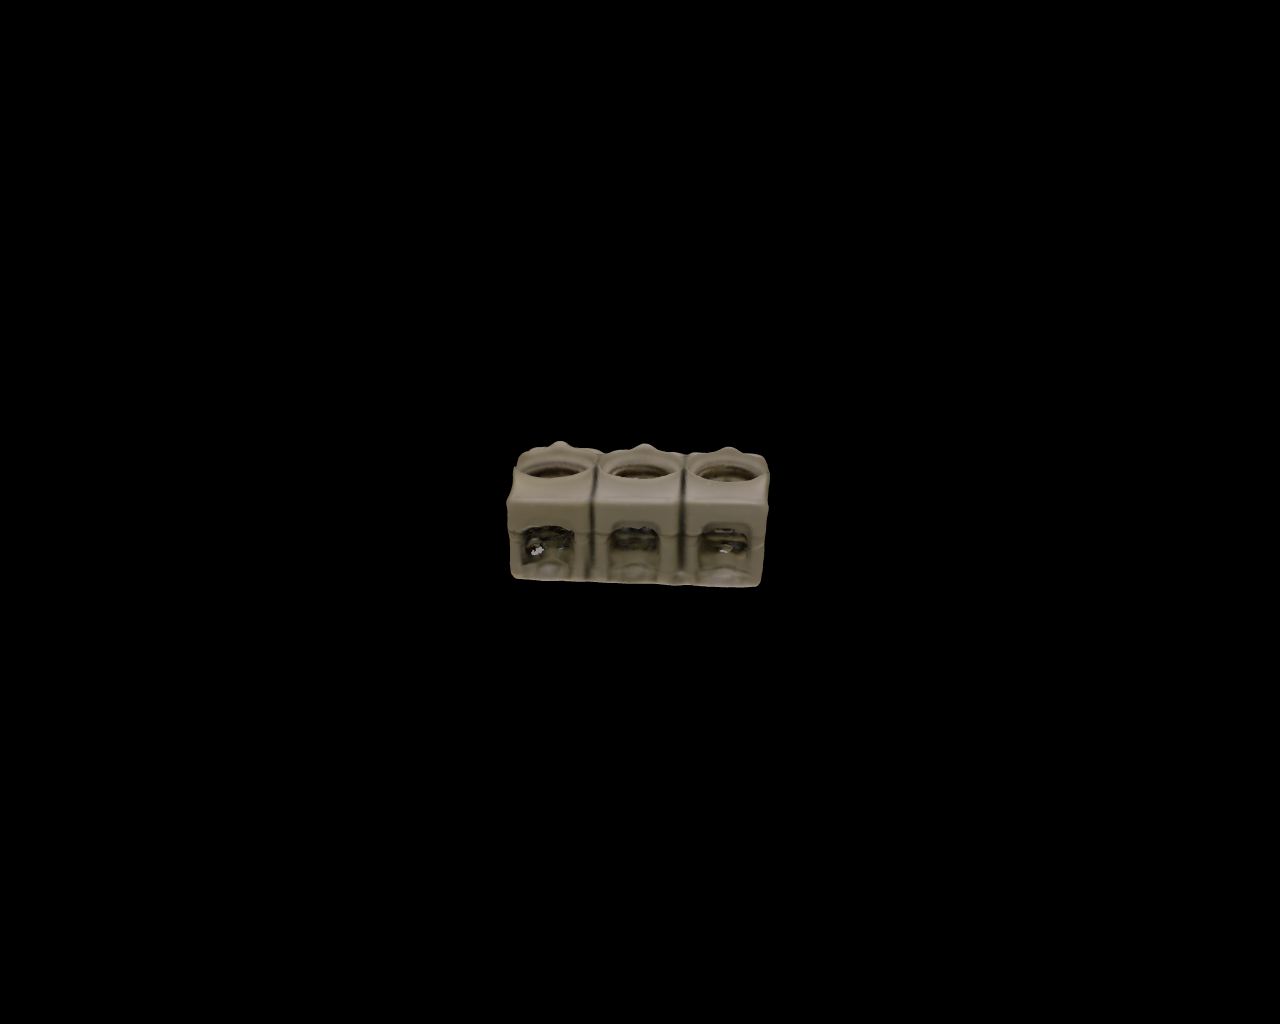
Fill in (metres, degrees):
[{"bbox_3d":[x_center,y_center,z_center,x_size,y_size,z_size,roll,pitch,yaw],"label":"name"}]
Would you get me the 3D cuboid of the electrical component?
[{"bbox_3d":[0.001,-0.003,0.650,0.150,0.061,0.090,2,24,5],"label":"electrical component"}]
